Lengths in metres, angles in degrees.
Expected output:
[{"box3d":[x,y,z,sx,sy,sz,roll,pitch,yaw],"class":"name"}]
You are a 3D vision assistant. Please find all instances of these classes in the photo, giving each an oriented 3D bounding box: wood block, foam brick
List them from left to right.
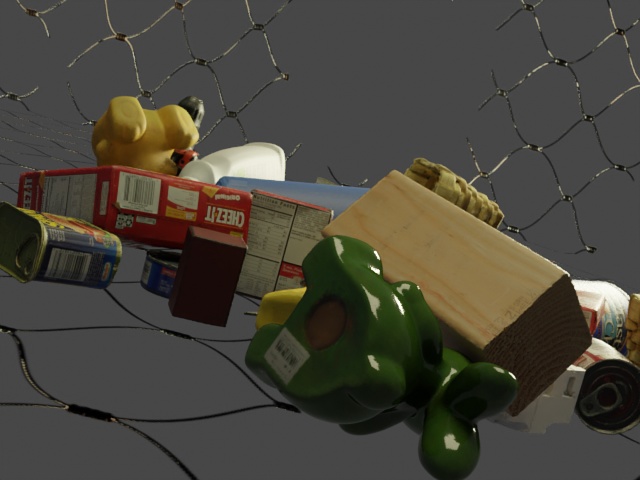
[{"box3d":[-0.102,0.033,0.964,0.051,0.078,0.053,14,8,-13],"class":"foam brick"},{"box3d":[0.106,0.036,0.856,0.206,0.090,0.090,37,-17,47],"class":"wood block"}]

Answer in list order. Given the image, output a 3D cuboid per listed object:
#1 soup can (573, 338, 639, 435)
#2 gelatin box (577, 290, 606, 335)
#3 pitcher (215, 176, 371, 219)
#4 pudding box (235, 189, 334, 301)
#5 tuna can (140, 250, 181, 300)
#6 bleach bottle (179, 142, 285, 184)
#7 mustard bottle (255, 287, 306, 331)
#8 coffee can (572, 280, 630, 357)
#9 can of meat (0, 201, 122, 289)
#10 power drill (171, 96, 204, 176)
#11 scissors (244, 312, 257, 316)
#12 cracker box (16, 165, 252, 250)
[{"box3d":[0.252,0.130,0.972,0.068,0.068,0.102,15,6,-2],"class":"soup can"},{"box3d":[0.235,0.067,1.065,0.089,0.030,0.073,9,13,20],"class":"gelatin box"},{"box3d":[-0.008,0.002,1.223,0.242,0.149,0.145,8,15,-14],"class":"pitcher"},{"box3d":[-0.043,0.011,1.120,0.090,0.113,0.039,16,3,2],"class":"pudding box"},{"box3d":[-0.132,0.037,1.046,0.086,0.034,0.086,15,6,-2],"class":"tuna can"},{"box3d":[-0.116,-0.073,1.328,0.068,0.102,0.250,4,5,17],"class":"bleach bottle"},{"box3d":[0.018,0.072,0.982,0.096,0.058,0.191,17,6,18],"class":"mustard bottle"},{"box3d":[0.277,0.094,1.180,0.103,0.103,0.140,20,9,38],"class":"coffee can"},{"box3d":[-0.241,0.007,0.966,0.083,0.057,0.102,12,7,-42],"class":"can of meat"},{"box3d":[-0.157,-0.092,1.515,0.188,0.184,0.057,27,9,20],"class":"power drill"},{"box3d":[0.013,0.082,1.071,0.096,0.016,0.201,18,7,25],"class":"scissors"},{"box3d":[-0.199,-0.028,1.119,0.163,0.072,0.214,10,-5,-39],"class":"cracker box"}]
